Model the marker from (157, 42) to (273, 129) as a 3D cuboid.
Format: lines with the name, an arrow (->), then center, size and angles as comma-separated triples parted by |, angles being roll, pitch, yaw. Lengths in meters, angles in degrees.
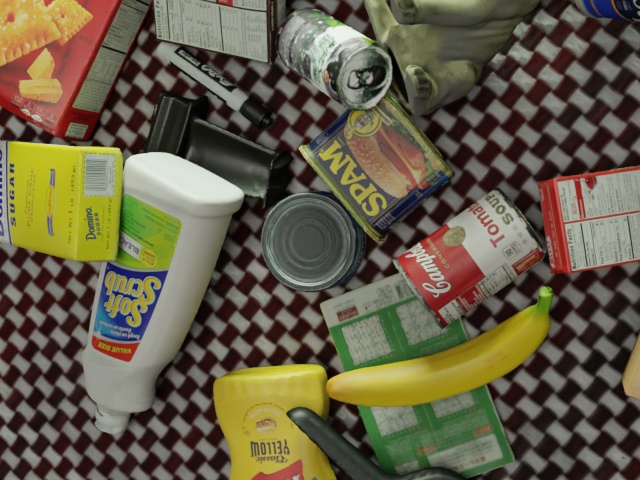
marker -> -0.090, -0.135, 0.924 | 0.121, 0.020, 0.020 | 37, 101, 11

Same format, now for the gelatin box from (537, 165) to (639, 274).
gelatin box -> 0.215, -0.016, 0.818 | 0.089, 0.030, 0.073 | -9, 90, -16

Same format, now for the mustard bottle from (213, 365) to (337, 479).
mustard bottle -> -0.033, 0.205, 0.903 | 0.096, 0.058, 0.191 | -6, 91, 12

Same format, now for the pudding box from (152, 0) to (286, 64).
pudding box -> -0.085, -0.202, 0.889 | 0.114, 0.039, 0.090 | 16, 135, 16

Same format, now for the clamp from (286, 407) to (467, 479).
clamp -> 0.059, 0.217, 0.861 | 0.210, 0.036, 0.164 | 0, 92, -2

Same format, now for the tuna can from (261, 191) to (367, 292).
tuna can -> -0.006, 0.001, 0.899 | 0.086, 0.033, 0.086 | 1, 93, 16

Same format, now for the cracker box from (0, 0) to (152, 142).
cracker box -> -0.240, -0.217, 0.936 | 0.164, 0.072, 0.214 | 29, 99, 12

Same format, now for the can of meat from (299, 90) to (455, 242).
can of meat -> 0.048, -0.064, 0.870 | 0.084, 0.057, 0.102 | -40, 82, 11

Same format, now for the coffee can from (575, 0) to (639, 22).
coffee can -> 0.252, -0.191, 0.708 | 0.141, 0.102, 0.103 | 18, 98, 36

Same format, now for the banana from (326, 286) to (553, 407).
banana -> 0.103, 0.095, 0.847 | 0.198, 0.037, 0.069 | -27, 121, 16

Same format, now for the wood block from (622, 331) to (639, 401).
wood block -> 0.302, 0.028, 0.784 | 0.091, 0.090, 0.206 | 21, 98, 13

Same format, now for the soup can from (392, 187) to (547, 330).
soup can -> 0.118, 0.014, 0.840 | 0.102, 0.068, 0.068 | -36, 83, 5

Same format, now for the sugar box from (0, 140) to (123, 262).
sugar box -> -0.233, -0.037, 0.913 | 0.177, 0.048, 0.093 | 8, 95, 46

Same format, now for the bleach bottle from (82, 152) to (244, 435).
bleach bottle -> -0.146, 0.058, 0.910 | 0.103, 0.067, 0.251 | 28, 113, 27
